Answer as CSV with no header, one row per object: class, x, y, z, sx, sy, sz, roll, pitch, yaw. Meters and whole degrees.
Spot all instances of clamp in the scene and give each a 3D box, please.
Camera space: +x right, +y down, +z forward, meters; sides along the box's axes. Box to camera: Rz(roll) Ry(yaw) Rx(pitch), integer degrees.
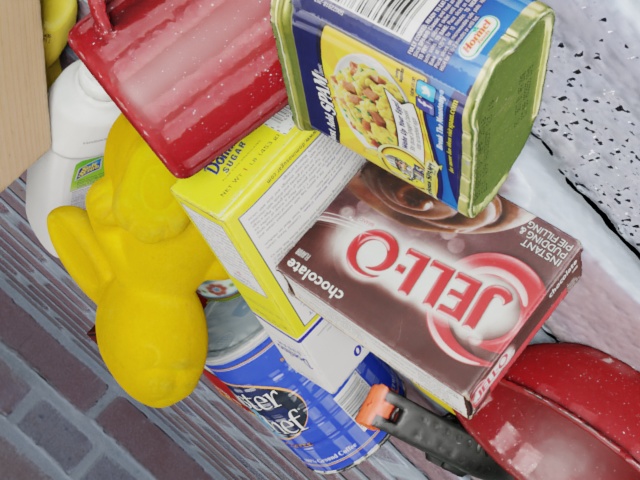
clamp,0.089,0.138,0.734,0.209,0.036,0.165,31,173,-37

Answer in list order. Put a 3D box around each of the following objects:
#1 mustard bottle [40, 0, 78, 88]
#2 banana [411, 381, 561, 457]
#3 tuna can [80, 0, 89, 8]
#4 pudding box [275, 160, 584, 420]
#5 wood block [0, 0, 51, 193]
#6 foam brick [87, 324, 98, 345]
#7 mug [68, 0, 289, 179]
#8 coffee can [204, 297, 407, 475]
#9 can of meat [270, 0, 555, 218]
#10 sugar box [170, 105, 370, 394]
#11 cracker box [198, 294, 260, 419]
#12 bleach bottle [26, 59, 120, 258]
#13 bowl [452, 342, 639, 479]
mustard bottle,-0.220,-0.120,0.726,0.096,0.058,0.192,24,151,-6
banana,0.123,0.113,0.682,0.198,0.037,0.069,31,-177,34
tuna can,-0.111,-0.150,0.531,0.086,0.033,0.086,37,162,13
pudding box,0.051,0.015,0.498,0.114,0.090,0.039,32,161,27
wood block,-0.213,-0.122,0.576,0.090,0.090,0.206,23,136,15
foam brick,-0.166,0.082,0.944,0.051,0.053,0.078,46,163,-10
mug,-0.057,-0.086,0.453,0.093,0.081,0.117,48,174,34
coffee can,-0.015,0.095,0.810,0.140,0.102,0.103,49,161,-25
can of meat,0.035,-0.063,0.398,0.084,0.057,0.102,32,161,20
sugar box,-0.004,0.001,0.574,0.048,0.093,0.176,31,160,33
cracker box,-0.071,0.087,0.964,0.164,0.072,0.213,23,154,44
bleach bottle,-0.154,-0.066,0.752,0.068,0.102,0.251,57,156,8
bowl,0.147,0.105,0.572,0.162,0.055,0.162,37,162,13
